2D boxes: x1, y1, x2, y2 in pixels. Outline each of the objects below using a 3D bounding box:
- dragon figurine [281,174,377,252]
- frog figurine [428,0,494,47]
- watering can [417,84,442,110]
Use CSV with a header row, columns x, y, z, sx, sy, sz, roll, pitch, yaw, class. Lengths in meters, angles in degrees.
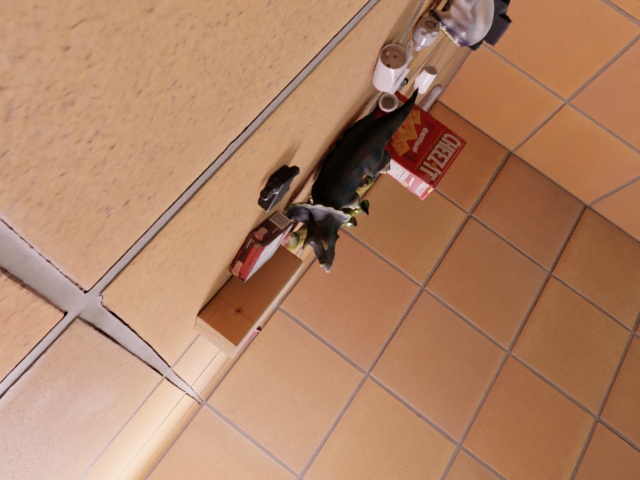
x,y,z,sx,sy,sz,roll,pitch,yaw,class
0.004,-0.063,1.251,0.240,0.122,0.416,-32,-176,27,dragon figurine
0.282,-0.435,0.927,0.157,0.124,0.137,-43,161,23,frog figurine
0.250,-0.335,1.610,0.341,0.104,0.228,-54,176,30,watering can
